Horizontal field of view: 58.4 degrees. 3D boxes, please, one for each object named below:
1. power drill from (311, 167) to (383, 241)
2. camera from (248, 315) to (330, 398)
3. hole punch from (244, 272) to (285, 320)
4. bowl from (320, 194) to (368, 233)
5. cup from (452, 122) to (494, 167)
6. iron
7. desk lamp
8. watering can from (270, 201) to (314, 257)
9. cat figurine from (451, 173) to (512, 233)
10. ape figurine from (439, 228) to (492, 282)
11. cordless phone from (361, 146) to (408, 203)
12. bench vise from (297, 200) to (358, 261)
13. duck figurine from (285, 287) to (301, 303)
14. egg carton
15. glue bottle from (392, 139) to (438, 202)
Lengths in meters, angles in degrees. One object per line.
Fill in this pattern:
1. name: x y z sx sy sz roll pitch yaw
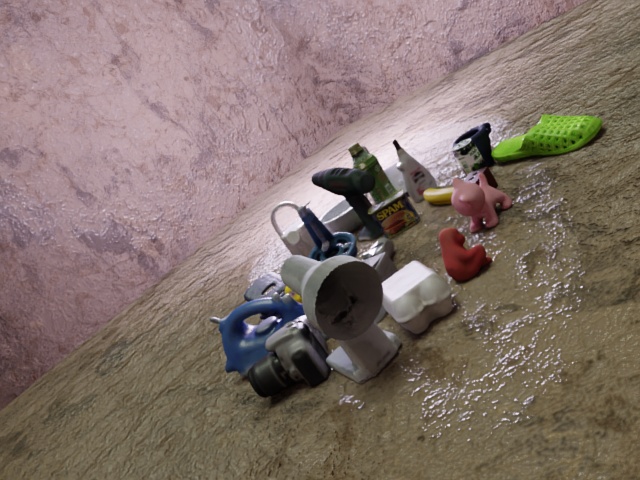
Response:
1. power drill: 0.085 -0.101 1.487 0.076 0.208 0.229 -42 16 -24
2. camera: -0.063 0.209 1.030 0.137 0.101 0.143 -33 14 7
3. hole punch: -0.116 0.136 1.414 0.109 0.091 0.100 -42 16 -27
4. bowl: 0.081 -0.066 1.658 0.167 0.075 0.167 -32 14 10
5. cup: 0.398 -0.229 1.424 0.118 0.095 0.091 -40 15 -20
6. iron: -0.101 0.171 1.156 0.257 0.141 0.119 -28 16 26
7. desk lamp: 0.029 0.115 0.894 0.118 0.214 0.202 -40 15 -19
8. watering can: -0.059 -0.019 1.577 0.101 0.194 0.172 -38 15 -12
9. cat figurine: 0.303 -0.083 1.114 0.067 0.118 0.128 -17 22 50
10. ape figurine: 0.238 0.018 0.984 0.076 0.092 0.077 -37 14 -9
11. cordless phone: 0.185 -0.201 1.636 0.147 0.185 0.094 -29 15 21
12. bench vise: 0.003 0.012 1.281 0.122 0.220 0.207 -39 15 -16
13. duck figurine: -0.046 0.133 1.272 0.078 0.086 0.104 -42 16 -27
14. egg carton: 0.159 0.094 0.963 0.107 0.069 0.150 -36 14 -3
15. glue bottle: 0.236 -0.188 1.499 0.078 0.173 0.037 -39 15 -15
